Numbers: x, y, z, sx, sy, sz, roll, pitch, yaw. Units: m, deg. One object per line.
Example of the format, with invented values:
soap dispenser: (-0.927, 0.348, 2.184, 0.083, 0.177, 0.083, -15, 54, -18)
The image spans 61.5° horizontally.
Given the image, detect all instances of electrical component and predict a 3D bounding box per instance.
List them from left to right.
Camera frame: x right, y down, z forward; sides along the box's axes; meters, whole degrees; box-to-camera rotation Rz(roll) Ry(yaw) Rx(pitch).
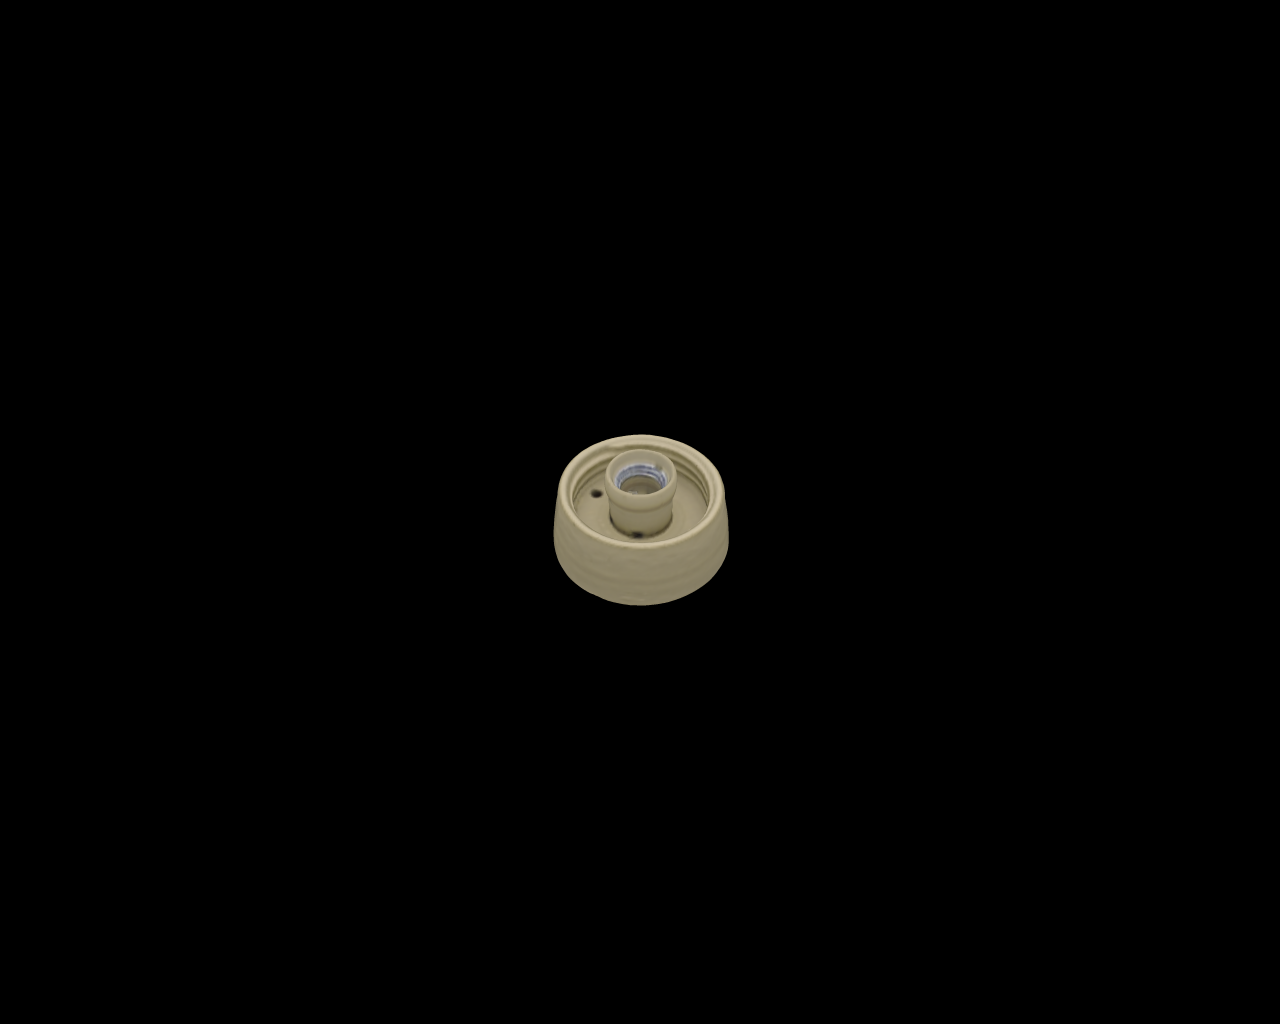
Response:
electrical component: (0.001, -0.003, 0.650, 0.108, 0.108, 0.060, 0, -45, 0)
